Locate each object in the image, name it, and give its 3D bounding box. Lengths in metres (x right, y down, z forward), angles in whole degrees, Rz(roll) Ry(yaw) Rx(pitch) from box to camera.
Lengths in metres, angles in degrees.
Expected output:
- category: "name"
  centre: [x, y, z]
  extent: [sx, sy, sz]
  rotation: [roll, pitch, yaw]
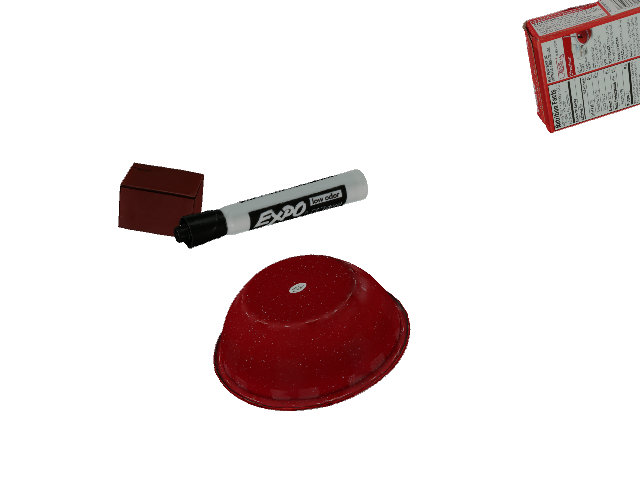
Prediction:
- category: "bowl"
  centre: [-0.012, 0.059, 0.845]
  extent: [0.162, 0.055, 0.162]
  rotation: [-9, 33, 6]
- category: "gelatin box"
  centre: [0.182, -0.119, 0.697]
  extent: [0.089, 0.073, 0.030]
  rotation: [-17, 38, 3]
- category: "marker"
  centre: [-0.028, -0.019, 0.620]
  extent: [0.121, 0.020, 0.020]
  rotation: [-16, 7, -25]
- category: "foam brick"
  centre: [-0.162, -0.041, 1.094]
  extent: [0.078, 0.051, 0.053]
  rotation: [10, 31, 3]
